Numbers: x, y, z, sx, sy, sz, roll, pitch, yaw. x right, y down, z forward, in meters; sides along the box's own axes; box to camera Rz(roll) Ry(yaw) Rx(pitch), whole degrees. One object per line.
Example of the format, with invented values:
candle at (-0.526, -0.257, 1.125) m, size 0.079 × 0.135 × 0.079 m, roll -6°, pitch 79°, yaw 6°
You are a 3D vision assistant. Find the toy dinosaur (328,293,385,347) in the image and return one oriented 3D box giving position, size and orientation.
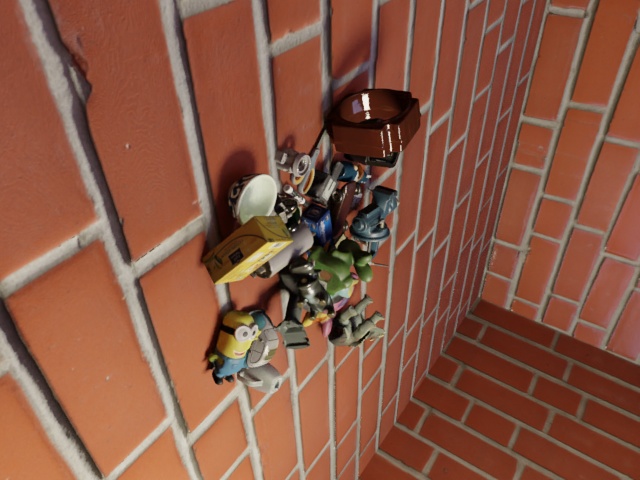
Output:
toy dinosaur at (0.092, 0.288, 1.741) m, size 0.192 × 0.131 × 0.404 m, roll -50°, pitch 159°, yaw 19°

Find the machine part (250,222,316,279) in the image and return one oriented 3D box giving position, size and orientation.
machine part at (-0.094, 0.023, 1.312) m, size 0.243 × 0.079 × 0.079 m, roll -36°, pitch 140°, yaw -43°

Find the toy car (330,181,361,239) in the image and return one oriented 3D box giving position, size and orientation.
toy car at (0.054, -0.084, 1.496) m, size 0.089 × 0.053 × 0.202 m, roll -23°, pitch 143°, yaw -36°

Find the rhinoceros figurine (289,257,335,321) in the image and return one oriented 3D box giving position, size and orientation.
rhinoceros figurine at (-0.017, 0.120, 1.337) m, size 0.190 × 0.073 × 0.112 m, roll 62°, pitch 24°, yaw -44°

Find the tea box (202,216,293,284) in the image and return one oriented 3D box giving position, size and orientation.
tea box at (-0.152, 0.020, 1.125) m, size 0.169 × 0.068 × 0.098 m, roll -35°, pitch 165°, yaw 25°

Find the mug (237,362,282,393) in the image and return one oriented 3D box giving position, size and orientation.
mug at (-0.160, 0.360, 1.421) m, size 0.109 × 0.107 × 0.080 m, roll 5°, pitch 105°, yaw -64°

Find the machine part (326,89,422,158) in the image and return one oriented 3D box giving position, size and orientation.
machine part at (0.133, -0.294, 1.322) m, size 0.201 × 0.202 × 0.087 m, roll -53°, pitch 143°, yaw -38°

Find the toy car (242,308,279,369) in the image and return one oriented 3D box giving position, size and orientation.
toy car at (-0.160, 0.260, 1.351) m, size 0.109 × 0.103 × 0.161 m, roll 10°, pitch 100°, yaw -61°

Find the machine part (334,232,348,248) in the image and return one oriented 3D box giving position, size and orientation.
machine part at (0.062, 0.031, 1.640) m, size 0.084 × 0.039 × 0.138 m, roll -60°, pitch 151°, yaw -31°

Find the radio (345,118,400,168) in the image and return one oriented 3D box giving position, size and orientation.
radio at (0.164, -0.279, 1.540) m, size 0.229 × 0.073 × 0.131 m, roll -7°, pitch 116°, yaw -59°

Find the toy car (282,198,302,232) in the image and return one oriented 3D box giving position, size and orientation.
toy car at (-0.110, -0.035, 1.263) m, size 0.202 × 0.056 × 0.073 m, roll -38°, pitch 135°, yaw -45°

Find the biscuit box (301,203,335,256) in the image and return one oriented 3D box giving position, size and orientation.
biscuit box at (-0.003, -0.004, 1.469) m, size 0.063 × 0.059 × 0.202 m, roll -48°, pitch 147°, yaw -31°

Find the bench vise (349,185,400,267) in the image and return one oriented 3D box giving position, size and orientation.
bench vise at (0.163, -0.036, 1.613) m, size 0.224 × 0.129 × 0.240 m, roll -48°, pitch 147°, yaw -54°

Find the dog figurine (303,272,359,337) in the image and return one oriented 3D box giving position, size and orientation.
dog figurine at (0.025, 0.184, 1.601) m, size 0.191 × 0.108 × 0.219 m, roll -37°, pitch 152°, yaw -82°

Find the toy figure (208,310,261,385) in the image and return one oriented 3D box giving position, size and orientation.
toy figure at (-0.213, 0.253, 1.278) m, size 0.180 × 0.089 × 0.082 m, roll -65°, pitch 166°, yaw 17°

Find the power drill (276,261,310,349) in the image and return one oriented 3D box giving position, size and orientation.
power drill at (-0.054, 0.185, 1.432) m, size 0.231 × 0.086 × 0.207 m, roll 72°, pitch 22°, yaw -43°

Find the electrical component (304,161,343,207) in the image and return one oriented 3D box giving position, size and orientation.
electrical component at (0.012, -0.153, 1.396) m, size 0.074 × 0.048 × 0.119 m, roll 24°, pitch 89°, yaw -63°

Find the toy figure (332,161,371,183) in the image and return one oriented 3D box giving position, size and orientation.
toy figure at (0.089, -0.185, 1.491) m, size 0.154 × 0.064 × 0.057 m, roll -1°, pitch 95°, yaw -60°

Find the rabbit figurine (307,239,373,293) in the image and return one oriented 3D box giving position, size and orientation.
rabbit figurine at (0.064, 0.051, 1.427) m, size 0.170 × 0.159 × 0.121 m, roll -47°, pitch 139°, yaw -44°

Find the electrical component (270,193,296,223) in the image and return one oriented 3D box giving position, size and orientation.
electrical component at (-0.104, -0.073, 1.206) m, size 0.078 × 0.102 × 0.045 m, roll -40°, pitch 143°, yaw -1°
